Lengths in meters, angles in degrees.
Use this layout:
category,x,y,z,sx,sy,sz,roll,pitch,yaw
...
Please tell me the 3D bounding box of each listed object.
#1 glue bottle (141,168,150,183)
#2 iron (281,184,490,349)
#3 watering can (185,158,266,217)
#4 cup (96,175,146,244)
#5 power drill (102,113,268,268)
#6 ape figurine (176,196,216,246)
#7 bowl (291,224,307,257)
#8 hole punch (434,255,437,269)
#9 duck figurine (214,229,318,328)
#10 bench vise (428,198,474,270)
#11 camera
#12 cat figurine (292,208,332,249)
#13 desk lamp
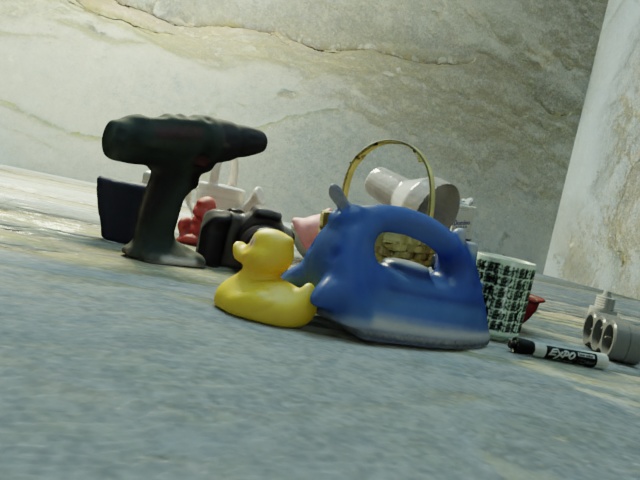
category,x,y,z,sx,sy,sz,roll,pitch,yaw
glue bottle,-0.303,-0.095,1.038,0.037,0.173,0.078,12,3,2
iron,0.096,0.033,0.609,0.259,0.141,0.118,10,4,-28
watering can,-0.196,-0.090,1.174,0.173,0.194,0.101,12,3,-2
cup,-0.286,-0.042,0.873,0.118,0.095,0.091,10,4,-34
power drill,-0.185,-0.072,0.778,0.230,0.208,0.075,9,4,-42
ape figurine,-0.215,-0.035,1.045,0.077,0.092,0.076,15,4,42
bowl,0.015,0.017,1.169,0.167,0.075,0.167,12,3,0
hole punch,0.318,0.065,1.327,0.109,0.091,0.101,12,3,-11
duck figurine,-0.047,0.033,0.556,0.104,0.086,0.078,14,4,24
bench vise,0.304,-0.012,1.459,0.207,0.220,0.121,12,3,-9
camera,-0.099,-0.002,0.829,0.143,0.101,0.136,11,3,-16
cat figurine,0.009,0.004,0.993,0.127,0.118,0.067,14,4,32
desk lamp,0.134,-0.021,1.037,0.118,0.213,0.202,9,5,-45
